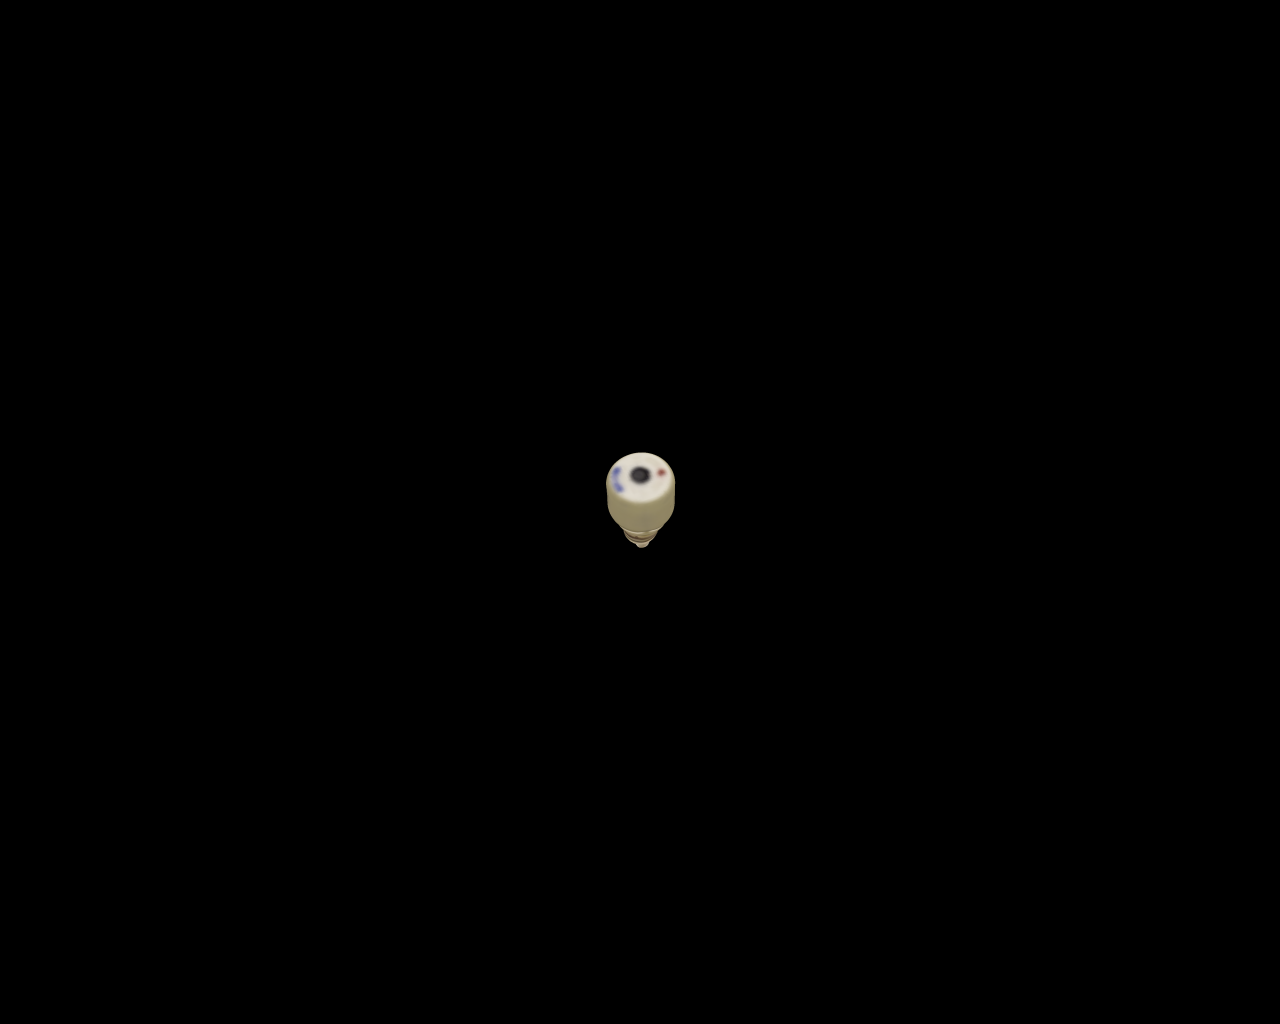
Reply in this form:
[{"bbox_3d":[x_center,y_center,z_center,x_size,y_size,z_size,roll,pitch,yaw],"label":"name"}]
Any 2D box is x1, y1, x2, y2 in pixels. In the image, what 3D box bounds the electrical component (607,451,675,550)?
[{"bbox_3d":[0.001,-0.003,0.650,0.040,0.040,0.078,0,-34,0],"label":"electrical component"}]
